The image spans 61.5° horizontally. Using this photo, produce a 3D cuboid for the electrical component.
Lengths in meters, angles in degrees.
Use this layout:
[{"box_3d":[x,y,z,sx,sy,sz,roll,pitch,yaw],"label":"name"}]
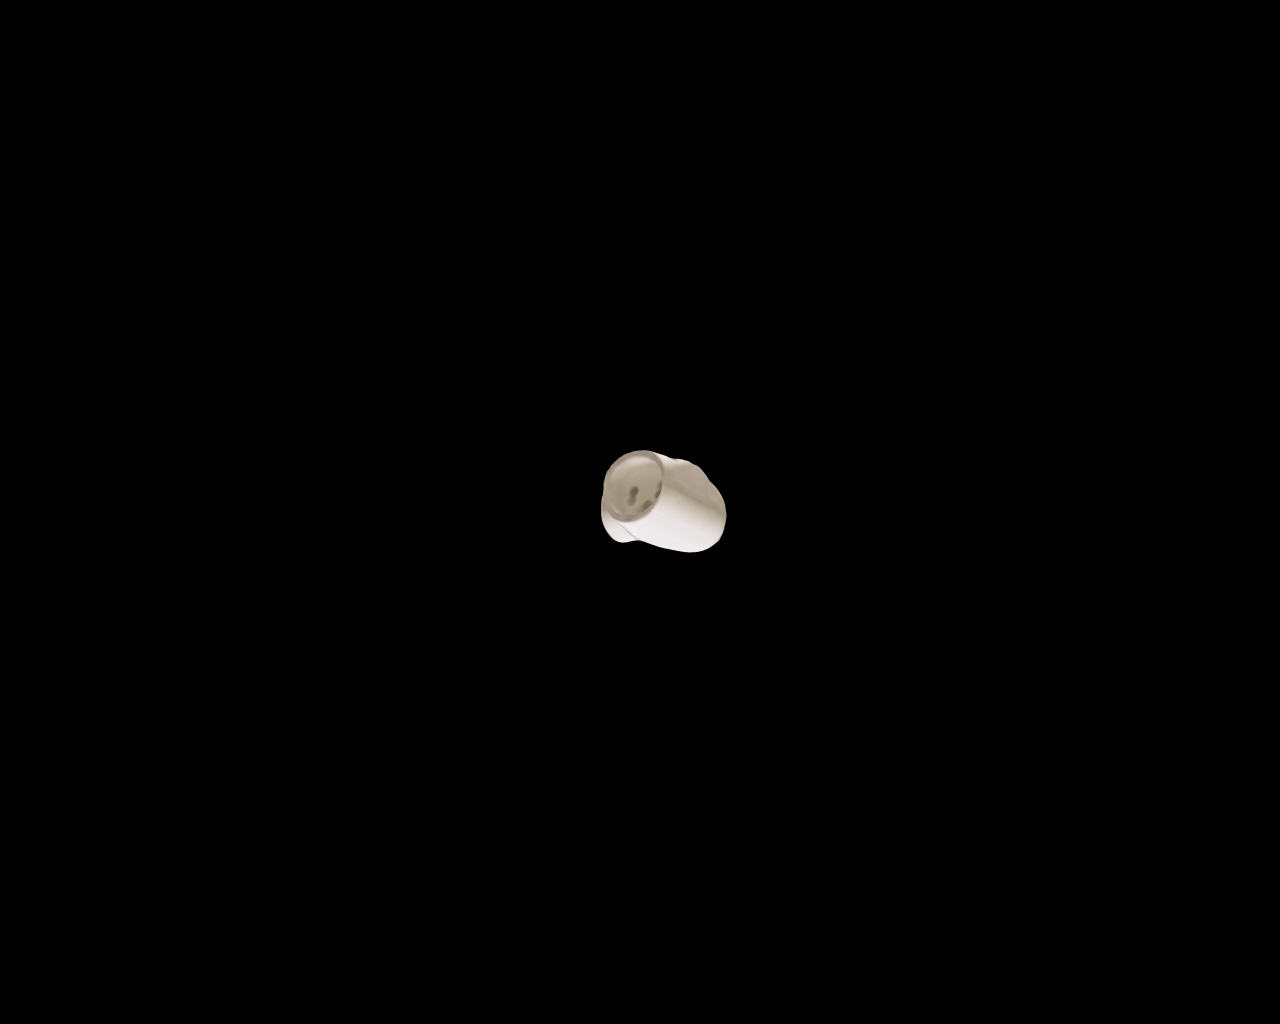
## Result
[{"box_3d":[0.001,-0.003,0.650,0.079,0.044,0.077,-11,-21,30],"label":"electrical component"}]
